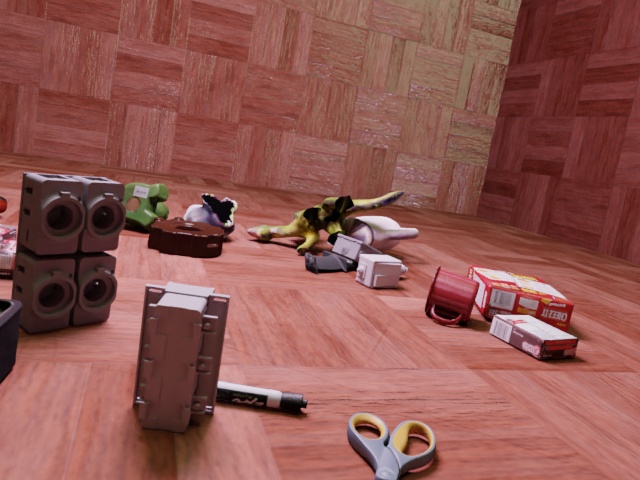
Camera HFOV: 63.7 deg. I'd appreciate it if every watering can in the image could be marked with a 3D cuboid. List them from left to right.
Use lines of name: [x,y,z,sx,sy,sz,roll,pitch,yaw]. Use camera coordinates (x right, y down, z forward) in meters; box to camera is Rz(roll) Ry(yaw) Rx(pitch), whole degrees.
watering can: [0.116,-0.017,1.510,0.225,0.104,0.347,-4,3,-44]

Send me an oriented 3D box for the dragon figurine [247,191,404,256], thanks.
dragon figurine: [0.004,-0.071,1.407,0.412,0.120,0.245,-19,18,-15]

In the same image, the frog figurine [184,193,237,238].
frog figurine: [-0.299,-0.045,1.334,0.157,0.123,0.138,-28,-6,36]
